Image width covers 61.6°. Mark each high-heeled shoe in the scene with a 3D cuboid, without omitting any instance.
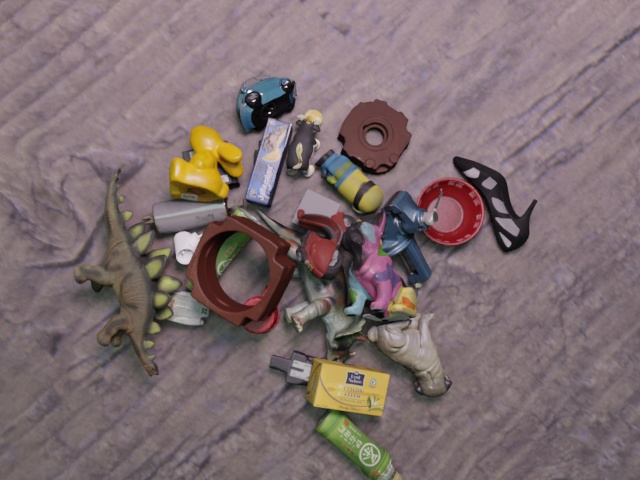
[{"bbox_3d":[0.399,-0.086,1.288,0.249,0.086,0.145,37,116,20],"label":"high-heeled shoe"}]

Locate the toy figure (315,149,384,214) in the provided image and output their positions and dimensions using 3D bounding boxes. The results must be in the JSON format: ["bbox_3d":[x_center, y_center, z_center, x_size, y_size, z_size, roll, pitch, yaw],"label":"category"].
[{"bbox_3d":[0.070,-0.136,1.264,0.082,0.089,0.180,-44,89,3],"label":"toy figure"}]

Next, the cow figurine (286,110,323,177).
[{"bbox_3d":[-0.037,-0.237,1.270,0.068,0.098,0.167,12,85,7],"label":"cow figurine"}]

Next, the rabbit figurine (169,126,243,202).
[{"bbox_3d":[-0.253,-0.179,1.200,0.162,0.121,0.173,2,66,-3],"label":"rabbit figurine"}]

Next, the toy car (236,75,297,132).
[{"bbox_3d":[-0.138,-0.342,1.279,0.162,0.109,0.103,-34,68,-12],"label":"toy car"}]

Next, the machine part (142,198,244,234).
[{"bbox_3d":[-0.299,-0.064,1.259,0.243,0.079,0.079,-10,85,-2],"label":"machine part"}]

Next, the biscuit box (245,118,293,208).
[{"bbox_3d":[-0.119,-0.178,1.257,0.059,0.063,0.202,16,87,0],"label":"biscuit box"}]

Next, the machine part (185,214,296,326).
[{"bbox_3d":[-0.167,0.063,1.143,0.201,0.087,0.201,30,103,15],"label":"machine part"}]

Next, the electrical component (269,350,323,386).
[{"bbox_3d":[-0.056,0.295,1.240,0.119,0.048,0.074,12,84,1],"label":"electrical component"}]

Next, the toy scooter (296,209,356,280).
[{"bbox_3d":[-0.002,-0.004,1.178,0.135,0.075,0.184,25,54,-4],"label":"toy scooter"}]

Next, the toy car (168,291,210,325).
[{"bbox_3d":[-0.356,0.149,1.247,0.202,0.056,0.073,10,84,1],"label":"toy car"}]

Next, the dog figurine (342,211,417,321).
[{"bbox_3d":[0.124,0.055,1.146,0.191,0.108,0.219,15,69,-38],"label":"dog figurine"}]

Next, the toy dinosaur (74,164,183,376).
[{"bbox_3d":[-0.422,0.071,1.185,0.199,0.105,0.471,-20,88,-2],"label":"toy dinosaur"}]

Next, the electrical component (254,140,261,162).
[{"bbox_3d":[-0.128,-0.194,1.302,0.063,0.021,0.094,4,84,-1],"label":"electrical component"}]

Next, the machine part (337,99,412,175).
[{"bbox_3d":[0.131,-0.249,1.293,0.179,0.056,0.179,0,83,-1],"label":"machine part"}]

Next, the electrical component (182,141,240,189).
[{"bbox_3d":[-0.261,-0.180,1.281,0.115,0.058,0.134,-13,84,-4],"label":"electrical component"}]

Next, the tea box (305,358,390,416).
[{"bbox_3d":[0.062,0.329,1.204,0.169,0.068,0.098,12,85,-18],"label":"tea box"}]

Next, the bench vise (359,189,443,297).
[{"bbox_3d":[0.194,0.009,1.218,0.224,0.129,0.240,-18,113,33],"label":"bench vise"}]

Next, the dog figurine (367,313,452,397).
[{"bbox_3d":[0.199,0.270,1.205,0.172,0.121,0.190,-9,85,-8],"label":"dog figurine"}]

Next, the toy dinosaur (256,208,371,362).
[{"bbox_3d":[-0.007,0.087,1.234,0.192,0.131,0.405,-13,77,-18],"label":"toy dinosaur"}]
